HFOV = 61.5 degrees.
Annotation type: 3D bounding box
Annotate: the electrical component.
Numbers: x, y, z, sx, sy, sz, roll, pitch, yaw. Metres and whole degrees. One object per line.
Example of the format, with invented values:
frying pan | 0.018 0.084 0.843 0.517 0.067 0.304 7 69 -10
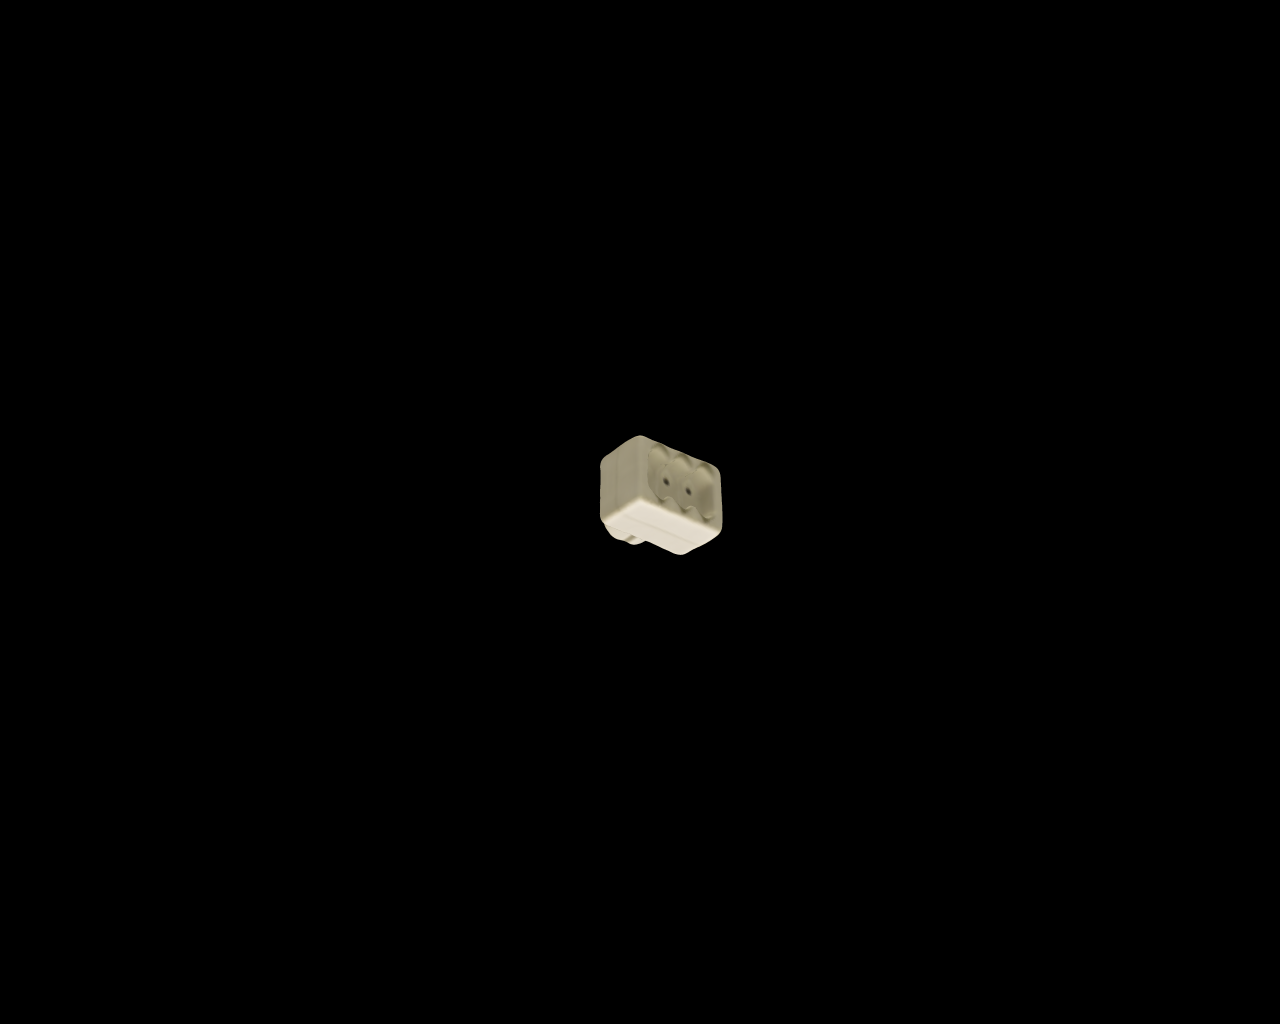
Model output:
electrical component | 0.001 -0.003 0.650 0.066 0.047 0.076 22 -36 -34
